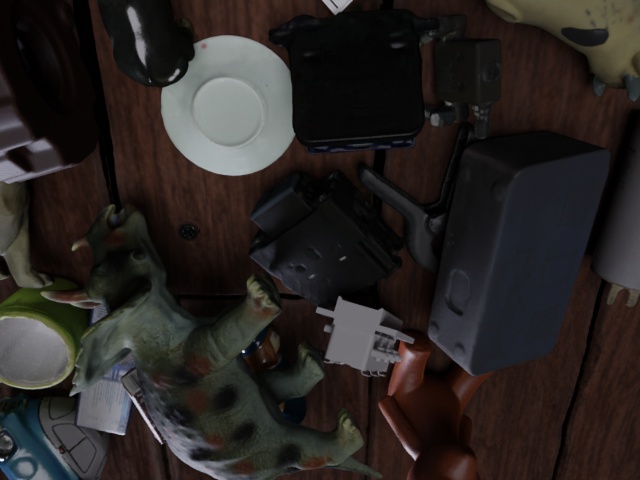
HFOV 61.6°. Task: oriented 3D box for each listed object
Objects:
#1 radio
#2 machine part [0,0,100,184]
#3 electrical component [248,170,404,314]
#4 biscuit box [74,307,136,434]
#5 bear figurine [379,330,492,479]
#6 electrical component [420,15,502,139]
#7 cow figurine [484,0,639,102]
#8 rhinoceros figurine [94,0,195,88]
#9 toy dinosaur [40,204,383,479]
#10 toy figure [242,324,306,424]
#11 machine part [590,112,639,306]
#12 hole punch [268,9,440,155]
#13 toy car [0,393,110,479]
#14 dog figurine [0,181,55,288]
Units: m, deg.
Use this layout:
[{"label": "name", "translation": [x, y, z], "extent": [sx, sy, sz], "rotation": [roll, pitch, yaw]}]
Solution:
[{"label": "radio", "translation": [0.188, 0.016, 0.528], "extent": [0.131, 0.073, 0.229], "rotation": [-10, 118, -27]}, {"label": "machine part", "translation": [-0.230, -0.132, 0.409], "extent": [0.056, 0.179, 0.179], "rotation": [-12, 116, 1]}, {"label": "electrical component", "translation": [-0.001, -0.002, 0.528], "extent": [0.115, 0.058, 0.134], "rotation": [-35, 114, 30]}, {"label": "biscuit box", "translation": [-0.218, 0.114, 0.584], "extent": [0.059, 0.063, 0.202], "rotation": [15, 114, -9]}, {"label": "bear figurine", "translation": [0.131, 0.210, 0.575], "extent": [0.120, 0.196, 0.131], "rotation": [17, 113, -8]}, {"label": "electrical component", "translation": [0.119, -0.145, 0.477], "extent": [0.045, 0.078, 0.102], "rotation": [-15, 121, -18]}, {"label": "cow figurine", "translation": [0.226, -0.196, 0.447], "extent": [0.195, 0.085, 0.127], "rotation": [14, 108, -12]}, {"label": "rhinoceros figurine", "translation": [-0.158, -0.210, 0.406], "extent": [0.073, 0.112, 0.190], "rotation": [-11, 124, 5]}, {"label": "toy dinosaur", "translation": [-0.088, 0.150, 0.507], "extent": [0.192, 0.131, 0.404], "rotation": [-29, 110, -1]}, {"label": "toy figure", "translation": [-0.060, 0.142, 0.607], "extent": [0.058, 0.064, 0.154], "rotation": [-31, 114, -27]}, {"label": "machine part", "translation": [0.330, -0.038, 0.531], "extent": [0.079, 0.079, 0.243], "rotation": [2, 116, -4]}, {"label": "hole punch", "translation": [0.033, -0.132, 0.474], "extent": [0.142, 0.092, 0.115], "rotation": [-2, 86, 8]}, {"label": "toy car", "translation": [-0.304, 0.240, 0.629], "extent": [0.103, 0.109, 0.161], "rotation": [-29, 104, -14]}, {"label": "dog figurine", "translation": [-0.339, -0.046, 0.493], "extent": [0.172, 0.121, 0.190], "rotation": [0, 98, 6]}]
